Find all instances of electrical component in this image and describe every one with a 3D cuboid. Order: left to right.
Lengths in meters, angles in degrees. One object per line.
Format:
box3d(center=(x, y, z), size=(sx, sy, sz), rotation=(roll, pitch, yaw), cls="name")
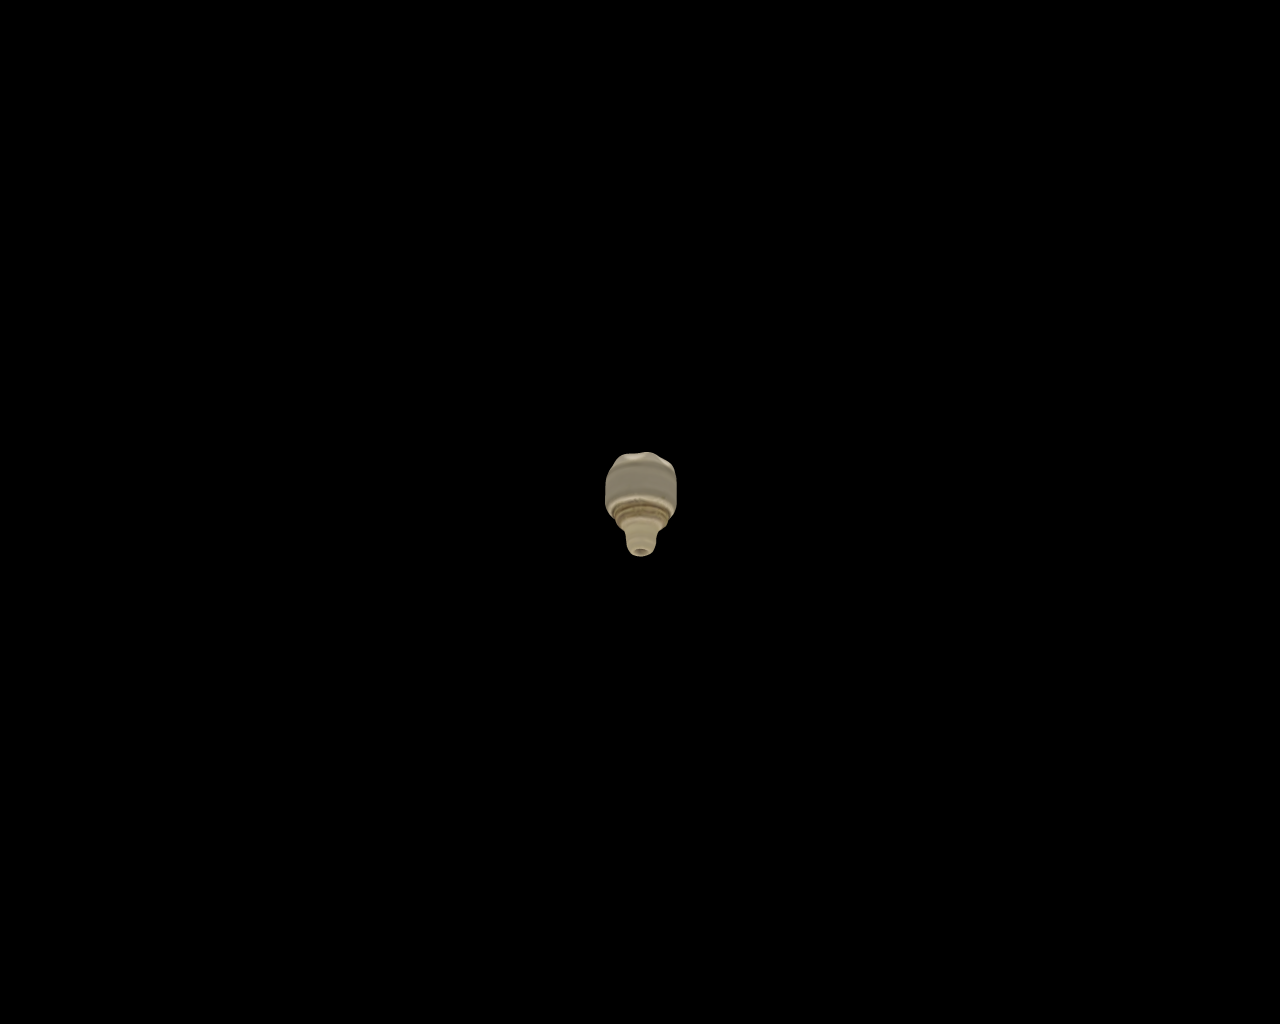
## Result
box3d(center=(0.001, -0.003, 0.650), size=(0.043, 0.062, 0.043), rotation=(0, -28, 0), cls="electrical component")
